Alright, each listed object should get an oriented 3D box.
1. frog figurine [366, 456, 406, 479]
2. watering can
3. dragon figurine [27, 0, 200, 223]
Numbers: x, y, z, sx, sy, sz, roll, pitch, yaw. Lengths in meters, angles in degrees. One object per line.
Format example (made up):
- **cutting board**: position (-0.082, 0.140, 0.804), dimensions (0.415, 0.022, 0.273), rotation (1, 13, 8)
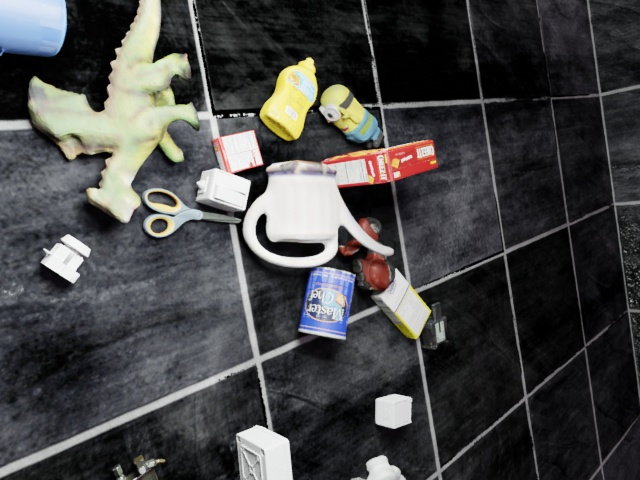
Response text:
- **frog figurine**: position (0.150, 0.601, 1.210), dimensions (0.139, 0.120, 0.161), rotation (-31, 71, -29)
- **watering can**: position (0.003, -0.055, 1.096), dimensions (0.348, 0.103, 0.225), rotation (0, 87, -26)
- **dragon figurine**: position (-0.340, -0.232, 0.839), dimensions (0.244, 0.121, 0.410), rotation (-14, 93, -33)
